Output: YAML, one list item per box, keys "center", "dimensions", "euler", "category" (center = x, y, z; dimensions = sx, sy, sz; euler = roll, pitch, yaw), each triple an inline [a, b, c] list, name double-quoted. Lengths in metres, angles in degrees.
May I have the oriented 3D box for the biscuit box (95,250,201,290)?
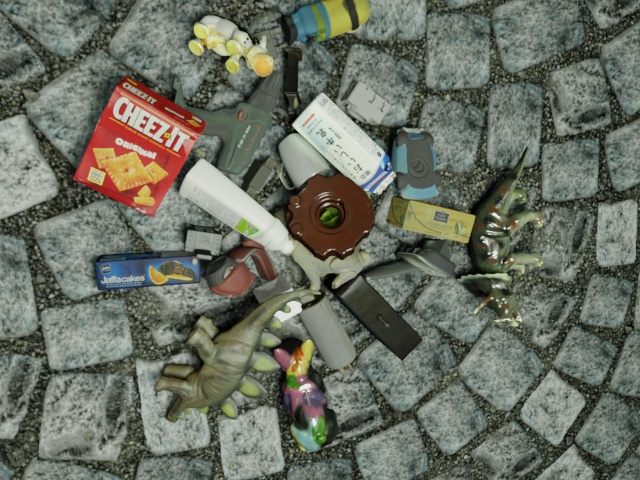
- center: [-0.347, 0.060, 1.094]
  dimensions: [0.203, 0.059, 0.062]
  euler: [-3, 101, -15]
  category: "biscuit box"

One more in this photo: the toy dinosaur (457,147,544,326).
- center: [0.416, -0.007, 1.274]
  dimensions: [0.192, 0.131, 0.404]
  euler: [-9, 96, -15]
  category: "toy dinosaur"

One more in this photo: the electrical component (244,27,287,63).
- center: [-0.116, -0.395, 1.094]
  dimensions: [0.094, 0.021, 0.063]
  euler: [-23, 105, -10]
  category: "electrical component"

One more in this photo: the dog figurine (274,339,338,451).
- center: [-0.036, 0.323, 1.176]
  dimensions: [0.108, 0.192, 0.219]
  euler: [-15, 120, -6]
  category: "dog figurine"

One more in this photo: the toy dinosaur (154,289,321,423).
- center: [-0.186, 0.240, 1.100]
  dimensions: [0.198, 0.105, 0.471]
  euler: [33, 113, -11]
  category: "toy dinosaur"

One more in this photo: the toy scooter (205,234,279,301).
- center: [-0.151, 0.063, 1.131]
  dimensions: [0.184, 0.075, 0.135]
  euler: [-52, 125, -30]
  category: "toy scooter"

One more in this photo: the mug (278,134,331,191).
- center: [-0.046, -0.162, 1.129]
  dimensions: [0.081, 0.109, 0.107]
  euler: [-20, 78, -51]
  category: "mug"

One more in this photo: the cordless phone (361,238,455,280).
- center: [0.190, 0.059, 1.199]
  dimensions: [0.184, 0.147, 0.088]
  euler: [-14, 96, -16]
  category: "cordless phone"

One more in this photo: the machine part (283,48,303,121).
- center: [-0.057, -0.320, 1.103]
  dimensions: [0.039, 0.084, 0.138]
  euler: [1, 92, 8]
  category: "machine part"

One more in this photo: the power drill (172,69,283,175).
- center: [-0.199, -0.259, 1.073]
  dimensions: [0.207, 0.086, 0.232]
  euler: [15, 97, -25]
  category: "power drill"

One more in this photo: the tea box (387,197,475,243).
- center: [0.251, -0.047, 1.224]
  dimensions: [0.169, 0.098, 0.068]
  euler: [10, 98, -19]
  category: "tea box"

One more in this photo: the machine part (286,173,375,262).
- center: [0.022, -0.048, 1.076]
  dimensions: [0.179, 0.056, 0.179]
  euler: [0, 77, -1]
  category: "machine part"

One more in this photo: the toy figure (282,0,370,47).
- center: [0.016, -0.445, 1.086]
  dimensions: [0.180, 0.089, 0.082]
  euler: [-20, 111, -14]
  category: "toy figure"

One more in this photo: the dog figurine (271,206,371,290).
- center: [-0.005, -0.001, 1.127]
  dimensions: [0.172, 0.121, 0.190]
  euler: [-25, 108, 17]
  category: "dog figurine"

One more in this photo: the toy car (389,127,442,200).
- center: [0.195, -0.161, 1.182]
  dimensions: [0.109, 0.103, 0.161]
  euler: [-6, 85, -20]
  category: "toy car"

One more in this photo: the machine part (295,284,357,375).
- center: [0.015, 0.204, 1.215]
  dimensions: [0.079, 0.079, 0.243]
  euler: [-29, 106, -9]
  category: "machine part"

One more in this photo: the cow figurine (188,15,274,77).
- center: [-0.159, -0.378, 1.043]
  dimensions: [0.167, 0.068, 0.098]
  euler: [25, 49, -4]
  category: "cow figurine"

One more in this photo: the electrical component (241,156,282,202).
- center: [-0.123, -0.125, 1.113]
  dimensions: [0.045, 0.078, 0.102]
  euler: [32, 89, -26]
  category: "electrical component"

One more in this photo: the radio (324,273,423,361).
- center: [0.115, 0.158, 1.206]
  dimensions: [0.073, 0.131, 0.229]
  euler: [-44, 108, -5]
  category: "radio"

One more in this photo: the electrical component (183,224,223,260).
- center: [-0.237, 0.003, 1.084]
  dimensions: [0.075, 0.119, 0.047]
  euler: [8, 98, -15]
  category: "electrical component"
